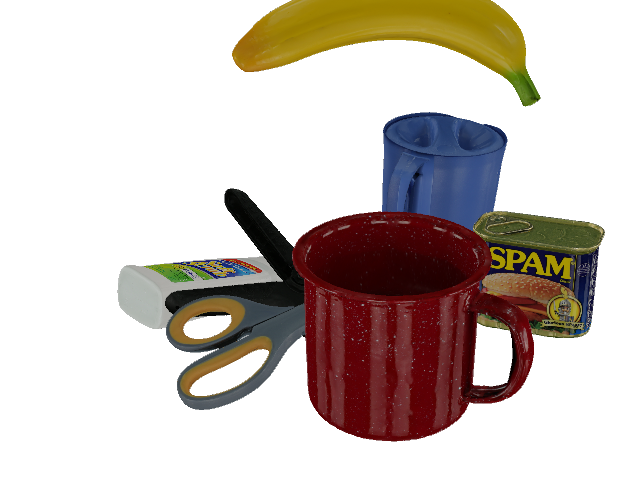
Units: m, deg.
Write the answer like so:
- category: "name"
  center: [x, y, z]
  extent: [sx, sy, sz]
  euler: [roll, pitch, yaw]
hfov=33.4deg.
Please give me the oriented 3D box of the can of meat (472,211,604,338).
- category: "can of meat"
  center: [0.176, 0.029, 0.874]
  extent: [0.102, 0.084, 0.057]
  euler: [9, 25, 21]

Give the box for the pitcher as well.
- category: "pitcher"
  center: [0.123, -0.010, 1.190]
  extent: [0.149, 0.243, 0.145]
  euler: [-4, 27, -14]

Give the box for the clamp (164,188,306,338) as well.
- category: "clamp"
  center: [-0.029, 0.047, 0.974]
  extent: [0.210, 0.036, 0.164]
  euler: [28, 46, 5]

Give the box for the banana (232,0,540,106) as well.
- category: "banana"
  center: [0.045, -0.129, 0.655]
  extent: [0.197, 0.069, 0.037]
  euler: [5, -18, -11]

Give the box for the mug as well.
- category: "mug"
  center: [0.044, 0.044, 0.508]
  extent: [0.117, 0.081, 0.093]
  euler: [11, 28, 24]

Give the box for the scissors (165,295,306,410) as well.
- category: "scissors"
  center: [-0.019, 0.043, 0.725]
  extent: [0.201, 0.016, 0.096]
  euler: [-33, 49, -20]

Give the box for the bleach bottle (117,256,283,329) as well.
- category: "bleach bottle"
  center: [-0.140, 0.057, 1.435]
  extent: [0.250, 0.068, 0.103]
  euler: [-11, 26, -43]
